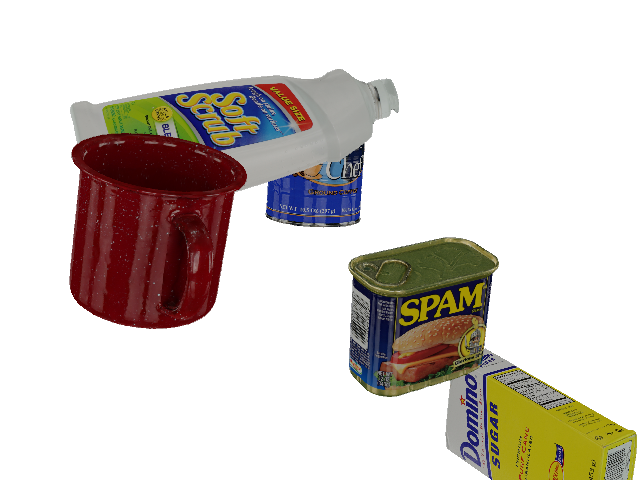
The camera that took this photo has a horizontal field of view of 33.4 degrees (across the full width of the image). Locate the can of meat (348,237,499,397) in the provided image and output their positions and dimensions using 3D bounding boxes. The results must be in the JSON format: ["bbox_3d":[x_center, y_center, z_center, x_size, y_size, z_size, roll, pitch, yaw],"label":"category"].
[{"bbox_3d":[0.069,0.053,0.737,0.101,0.084,0.058,-12,28,-27],"label":"can of meat"}]

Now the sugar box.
[{"bbox_3d":[0.175,0.165,0.877,0.048,0.093,0.176,-11,22,-34],"label":"sugar box"}]

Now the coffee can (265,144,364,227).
[{"bbox_3d":[-0.004,-0.093,1.127,0.103,0.140,0.103,3,12,-1],"label":"coffee can"}]

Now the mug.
[{"bbox_3d":[-0.085,0.000,0.569,0.093,0.081,0.117,-3,26,-32],"label":"mug"}]

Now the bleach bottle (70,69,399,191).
[{"bbox_3d":[-0.063,-0.090,0.847,0.250,0.102,0.068,-16,-32,-7],"label":"bleach bottle"}]
